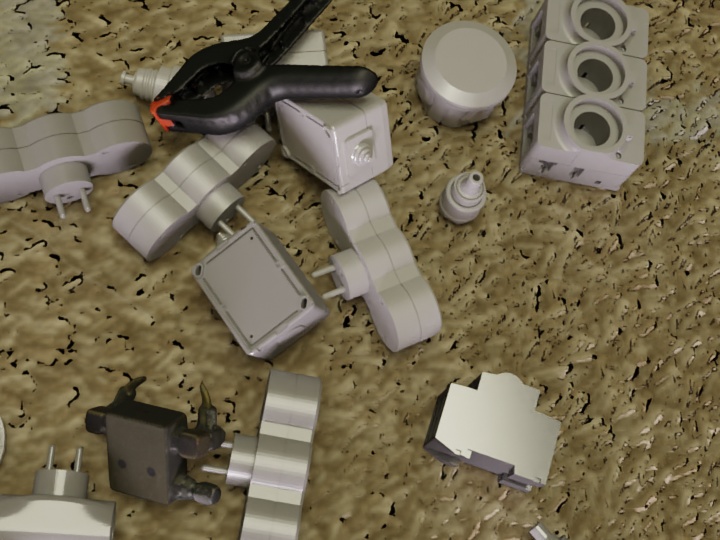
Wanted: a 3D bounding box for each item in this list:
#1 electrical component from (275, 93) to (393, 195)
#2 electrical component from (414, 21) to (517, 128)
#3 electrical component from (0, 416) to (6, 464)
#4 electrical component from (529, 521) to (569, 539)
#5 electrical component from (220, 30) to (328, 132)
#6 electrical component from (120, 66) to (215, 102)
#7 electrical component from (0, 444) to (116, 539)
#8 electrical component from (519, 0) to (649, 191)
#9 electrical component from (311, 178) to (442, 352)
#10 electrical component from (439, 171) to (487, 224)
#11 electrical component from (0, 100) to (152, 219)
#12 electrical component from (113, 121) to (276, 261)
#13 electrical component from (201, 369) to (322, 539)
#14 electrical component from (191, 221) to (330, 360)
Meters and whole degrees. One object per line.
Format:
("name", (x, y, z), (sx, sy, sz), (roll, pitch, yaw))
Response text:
("electrical component", (-0.014, -0.107, 0.826), (0.061, 0.061, 0.096), (-31, 45, -24))
("electrical component", (0.086, -0.162, 0.898), (0.080, 0.051, 0.080), (3, 71, -9))
("electrical component", (-0.287, 0.115, 0.735), (0.080, 0.051, 0.080), (3, 70, -9))
("electrical component", (0.149, 0.211, 0.788), (0.035, 0.035, 0.061), (-37, 79, -19))
("electrical component", (-0.068, -0.148, 0.869), (0.083, 0.047, 0.075), (-6, 81, -12))
("electrical component", (-0.151, -0.143, 0.855), (0.078, 0.040, 0.040), (14, 69, -5))
("electrical component", (-0.207, 0.160, 0.737), (0.077, 0.044, 0.079), (6, 70, -8))
("electrical component", (0.191, -0.154, 0.908), (0.089, 0.061, 0.150), (10, 70, -7))
("electrical component", (0.000, 0.000, 0.825), (0.074, 0.052, 0.138), (-22, 75, -16))
("electrical component", (0.085, -0.061, 0.857), (0.035, 0.061, 0.035), (3, 70, -9))
("electrical component", (-0.225, -0.074, 0.812), (0.138, 0.052, 0.073), (-17, 75, -15))
("electrical component", (-0.114, -0.055, 0.824), (0.074, 0.052, 0.138), (43, 69, 6))
("electrical component", (-0.075, 0.137, 0.764), (0.074, 0.052, 0.138), (11, 69, -6))
("electrical component", (-0.076, 0.012, 0.799), (0.062, 0.061, 0.096), (-38, 75, 4))
